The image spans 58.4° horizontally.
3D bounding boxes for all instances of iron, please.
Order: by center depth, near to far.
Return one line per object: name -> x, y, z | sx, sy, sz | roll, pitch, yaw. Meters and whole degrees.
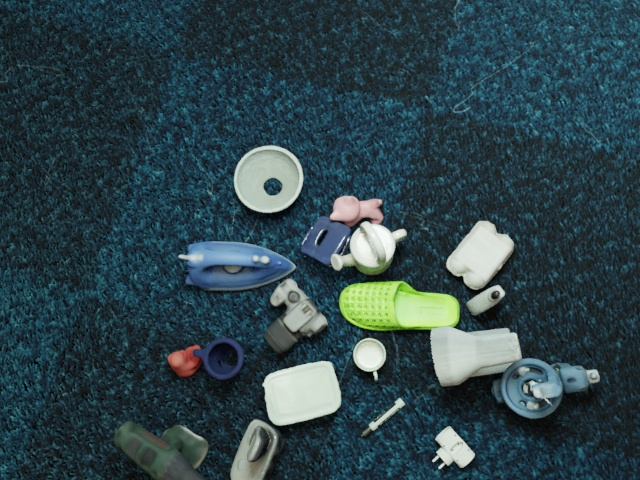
iron -> -0.191, 0.051, 1.313 | 0.258, 0.141, 0.119 | -1, 78, 4

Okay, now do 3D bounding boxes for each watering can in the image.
watering can -> 0.111, 0.020, 1.271 | 0.101, 0.194, 0.173 | 42, 84, 11

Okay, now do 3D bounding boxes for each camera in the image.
camera -> -0.072, 0.180, 1.298 | 0.137, 0.101, 0.143 | -42, 78, -5

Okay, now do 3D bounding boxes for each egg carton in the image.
egg carton -> 0.368, 0.035, 1.313 | 0.107, 0.069, 0.150 | 38, 83, 11

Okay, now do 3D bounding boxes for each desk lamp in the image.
desk lamp -> 0.326, 0.235, 1.201 | 0.203, 0.213, 0.118 | -9, 78, 2

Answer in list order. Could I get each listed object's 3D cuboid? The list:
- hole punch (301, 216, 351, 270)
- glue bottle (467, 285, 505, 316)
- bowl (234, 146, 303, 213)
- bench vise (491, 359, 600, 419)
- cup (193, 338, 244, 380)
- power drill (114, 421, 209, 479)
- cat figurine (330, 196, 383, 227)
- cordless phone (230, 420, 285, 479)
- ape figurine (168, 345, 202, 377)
hole punch -> 0.012, 0.005, 1.334 | 0.101, 0.091, 0.109 | 30, 82, 10
glue bottle -> 0.367, 0.126, 1.241 | 0.078, 0.173, 0.037 | -35, 78, -3
bowl -> -0.119, -0.138, 1.381 | 0.167, 0.075, 0.167 | -1, 78, 4
bench vise -> 0.470, 0.287, 1.176 | 0.207, 0.220, 0.121 | -29, 77, -2
cup -> -0.222, 0.266, 1.294 | 0.117, 0.095, 0.092 | 9, 79, 6
power drill -> -0.309, 0.453, 1.202 | 0.229, 0.208, 0.076 | 26, 81, 9
cat figurine -> 0.085, -0.074, 1.332 | 0.127, 0.118, 0.067 | -8, 78, 2
cordless phone -> -0.143, 0.462, 1.201 | 0.094, 0.185, 0.148 | 19, 80, 8
ape figurine -> -0.311, 0.273, 1.300 | 0.077, 0.092, 0.076 | 10, 79, 6
